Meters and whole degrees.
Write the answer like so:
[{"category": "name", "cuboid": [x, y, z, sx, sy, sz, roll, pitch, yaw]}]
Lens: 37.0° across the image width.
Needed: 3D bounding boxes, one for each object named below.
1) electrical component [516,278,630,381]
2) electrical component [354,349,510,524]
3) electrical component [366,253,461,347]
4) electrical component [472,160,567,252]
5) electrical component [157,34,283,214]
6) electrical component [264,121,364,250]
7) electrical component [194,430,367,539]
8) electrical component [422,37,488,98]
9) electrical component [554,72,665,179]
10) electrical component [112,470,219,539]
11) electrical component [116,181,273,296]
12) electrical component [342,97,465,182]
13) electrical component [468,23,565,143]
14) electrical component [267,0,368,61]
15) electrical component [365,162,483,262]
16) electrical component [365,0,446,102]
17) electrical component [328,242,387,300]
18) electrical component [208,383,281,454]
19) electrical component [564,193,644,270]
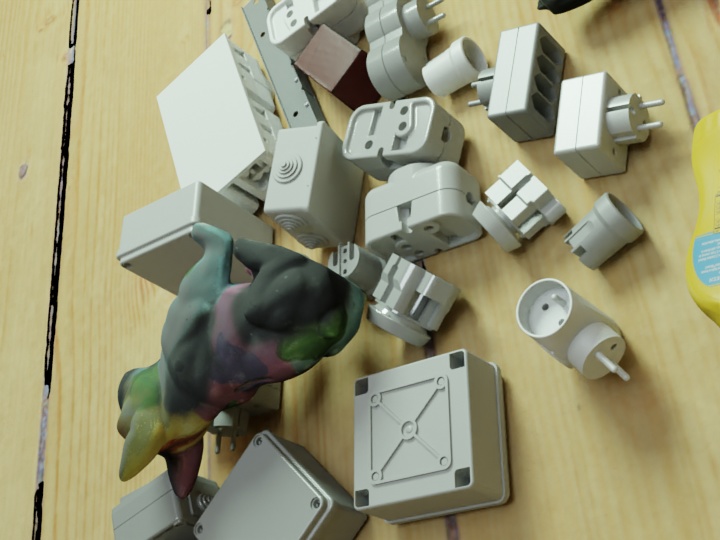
[{"category": "electrical component", "cuboid": [0.156, 0.049, 0.746, 0.044, 0.077, 0.079, -50, 46, 9]}, {"category": "electrical component", "cuboid": [0.052, 0.127, 0.811, 0.109, 0.056, 0.108, -19, 57, 33]}, {"category": "electrical component", "cuboid": [0.041, 0.026, 0.871, 0.057, 0.058, 0.078, -62, 24, 2]}, {"category": "electrical component", "cuboid": [0.123, -0.047, 0.849, 0.055, 0.048, 0.066, -43, 47, 6]}, {"category": "electrical component", "cuboid": [-0.136, -0.139, 1.108, 0.105, 0.060, 0.186, -38, 49, 20]}, {"category": "electrical component", "cuboid": [-0.041, -0.073, 0.966, 0.048, 0.100, 0.099, -2, 67, 26]}, {"category": "electrical component", "cuboid": [-0.067, 0.206, 0.874, 0.109, 0.056, 0.108, 37, 95, 45]}, {"category": "electrical component", "cuboid": [0.084, -0.178, 0.953, 0.046, 0.040, 0.040, -27, 53, 35]}, {"category": "electrical component", "cuboid": [0.195, -0.113, 0.817, 0.077, 0.047, 0.065, -7, 65, 39]}, {"category": "electrical component", "cuboid": [-0.165, 0.216, 0.950, 0.096, 0.062, 0.061, -37, 49, 21]}, {"category": "electrical component", "cuboid": [-0.157, -0.024, 1.033, 0.109, 0.109, 0.056, -21, 54, 32]}, {"category": "electrical component", "cuboid": [0.041, -0.111, 0.941, 0.095, 0.059, 0.053, 0, 69, 41]}, {"category": "electrical component", "cuboid": [0.123, -0.153, 0.900, 0.076, 0.047, 0.083, -5, 65, 39]}, {"category": "electrical component", "cuboid": [-0.038, -0.251, 1.081, 0.095, 0.059, 0.053, -31, 52, 26]}, {"category": "electrical component", "cuboid": [0.052, -0.050, 0.904, 0.095, 0.054, 0.059, -20, 57, 33]}, {"category": "electrical component", "cuboid": [0.048, -0.229, 1.000, 0.074, 0.052, 0.138, -21, 56, 32]}, {"category": "electrical component", "cuboid": [0.000, 0.000, 0.929, 0.040, 0.046, 0.040, -19, 57, 33]}, {"category": "electrical component", "cuboid": [-0.118, 0.127, 0.965, 0.083, 0.047, 0.075, -16, 60, 35]}, {"category": "electrical component", "cuboid": [0.179, -0.028, 0.794, 0.046, 0.040, 0.040, -45, 46, 23]}]
